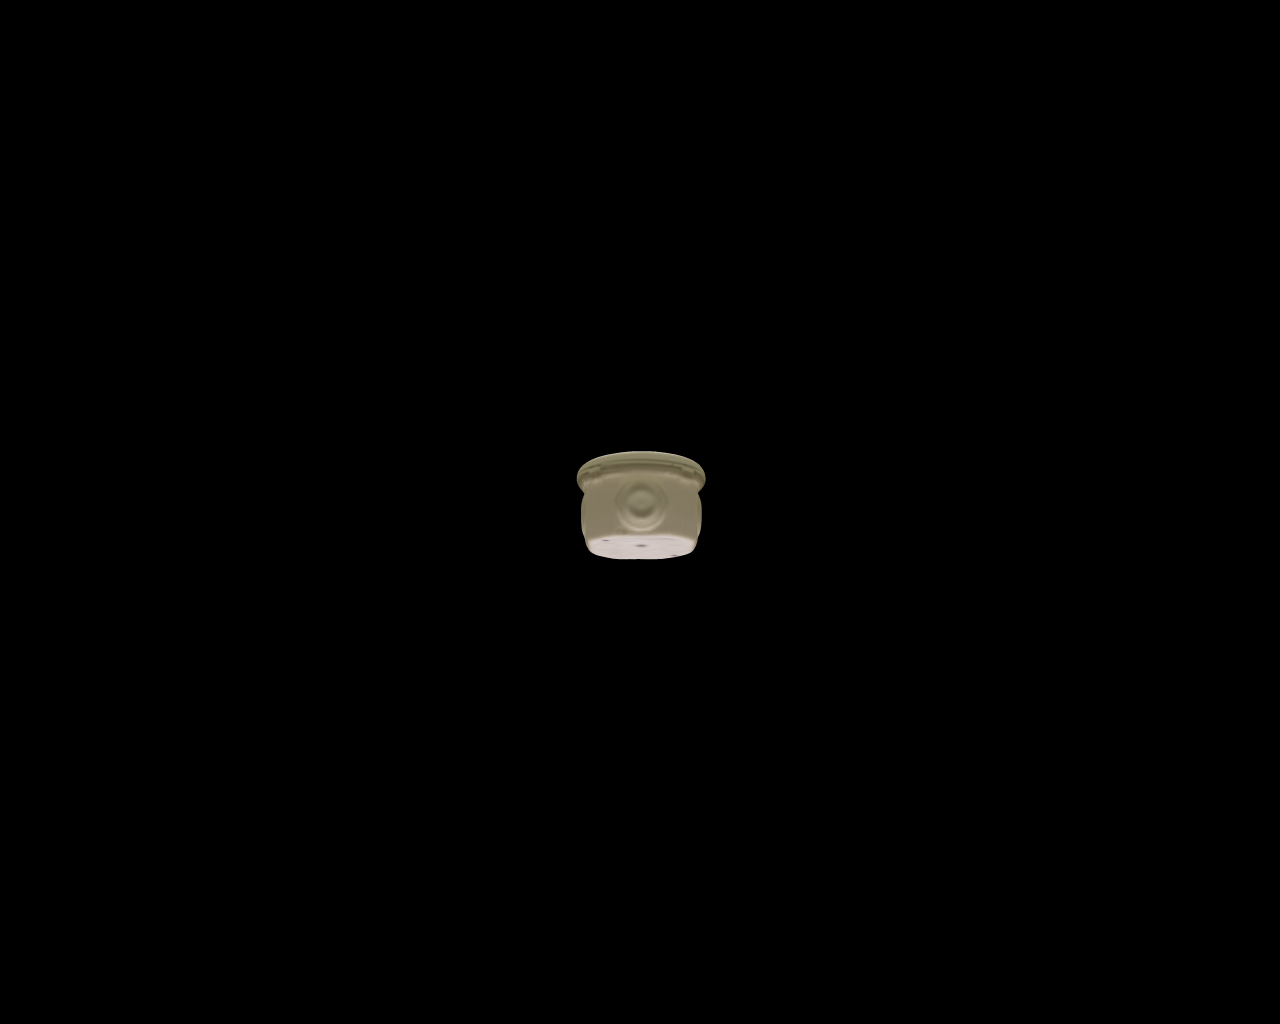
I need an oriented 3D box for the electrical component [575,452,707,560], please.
[{"bbox_3d":[0.001,-0.003,0.650,0.080,0.051,0.080,0,-15,0],"label":"electrical component"}]
